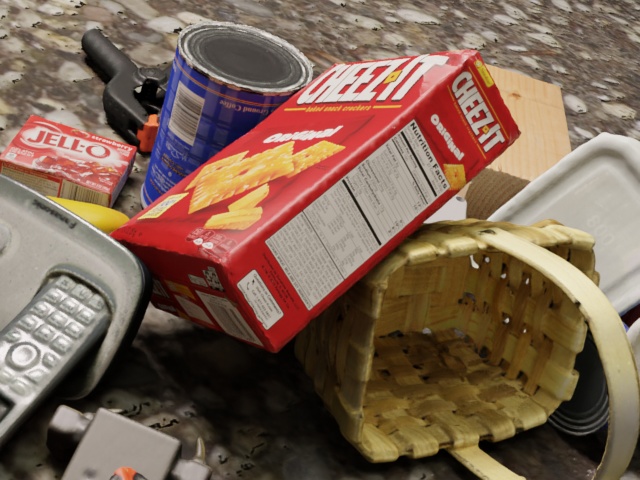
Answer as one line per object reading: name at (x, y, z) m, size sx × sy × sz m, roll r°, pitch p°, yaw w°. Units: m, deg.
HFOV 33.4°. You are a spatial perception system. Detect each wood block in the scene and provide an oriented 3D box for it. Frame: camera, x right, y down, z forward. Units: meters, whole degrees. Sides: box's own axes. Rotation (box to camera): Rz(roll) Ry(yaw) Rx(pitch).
wood block at (0.169, -0.069, 0.966) m, size 0.091 × 0.090 × 0.206 m, roll 17°, pitch 34°, yaw -3°

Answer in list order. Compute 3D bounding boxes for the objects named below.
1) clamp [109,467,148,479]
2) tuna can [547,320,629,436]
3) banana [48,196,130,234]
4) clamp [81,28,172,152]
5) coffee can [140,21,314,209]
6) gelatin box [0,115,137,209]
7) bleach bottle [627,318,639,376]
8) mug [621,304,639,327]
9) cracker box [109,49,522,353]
clamp at (-0.059, 0.203, 0.497) m, size 0.164 × 0.036 × 0.210 m, roll 4°, pitch 47°, yaw -26°
tuna can at (0.186, 0.092, 0.750) m, size 0.033 × 0.086 × 0.086 m, roll -4°, pitch 41°, yaw -34°
banana at (-0.234, -0.030, 0.753) m, size 0.198 × 0.037 × 0.069 m, roll 20°, pitch 35°, yaw 0°
clamp at (-0.143, -0.136, 0.947) m, size 0.120 × 0.039 × 0.171 m, roll -4°, pitch 43°, yaw -18°
coffee can at (-0.073, -0.079, 0.811) m, size 0.102 × 0.140 × 0.103 m, roll 13°, pitch 34°, yaw -9°
gelatin box at (-0.194, -0.057, 0.818) m, size 0.089 × 0.030 × 0.073 m, roll 18°, pitch 34°, yaw -3°
bleach bottle at (0.305, 0.054, 0.684) m, size 0.250 × 0.068 × 0.103 m, roll -21°, pitch 44°, yaw -36°
mug at (0.252, 0.017, 0.892) m, size 0.093 × 0.082 × 0.117 m, roll 22°, pitch 34°, yaw 4°
cracker box at (-0.008, -0.034, 0.668) m, size 0.213 × 0.072 × 0.164 m, roll -41°, pitch 24°, yaw -21°
